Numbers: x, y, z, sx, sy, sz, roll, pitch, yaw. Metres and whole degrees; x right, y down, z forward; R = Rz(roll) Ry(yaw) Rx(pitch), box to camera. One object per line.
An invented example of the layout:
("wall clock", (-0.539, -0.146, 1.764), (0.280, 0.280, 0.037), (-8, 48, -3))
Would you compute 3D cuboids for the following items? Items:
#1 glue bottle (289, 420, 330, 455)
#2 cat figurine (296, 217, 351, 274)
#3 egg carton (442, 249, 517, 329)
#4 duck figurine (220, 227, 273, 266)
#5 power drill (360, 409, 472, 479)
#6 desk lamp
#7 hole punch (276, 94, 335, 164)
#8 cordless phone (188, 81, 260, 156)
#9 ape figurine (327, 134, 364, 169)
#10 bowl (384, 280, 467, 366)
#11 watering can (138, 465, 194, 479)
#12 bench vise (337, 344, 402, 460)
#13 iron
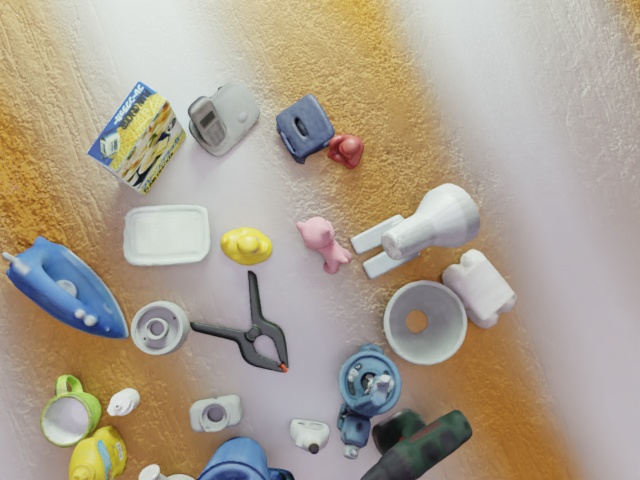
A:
("glue bottle", (-0.017, 0.371, 1.063), (0.078, 0.173, 0.037), (11, 83, -3))
("cat figurine", (0.010, 0.004, 1.133), (0.067, 0.117, 0.128), (-42, 88, -7))
("egg carton", (0.325, 0.101, 1.173), (0.107, 0.069, 0.150), (-40, 88, -7))
("duck figurine", (-0.147, 0.010, 1.136), (0.104, 0.086, 0.077), (11, 83, -3))
("power drill", (0.161, 0.384, 1.059), (0.230, 0.208, 0.075), (-28, 86, -7))
("desk lamp", (0.180, -0.009, 1.100), (0.203, 0.213, 0.118), (-27, 86, -7))
("hole punch", (-0.031, -0.225, 1.168), (0.101, 0.091, 0.109), (-30, 87, -7))
("cordless phone", (-0.191, -0.251, 1.111), (0.094, 0.185, 0.148), (40, 82, 1))
("ape figurine", (0.058, -0.187, 1.171), (0.076, 0.092, 0.078), (-23, 86, -6))
("bowl", (0.205, 0.165, 1.153), (0.167, 0.074, 0.167), (1, 84, -5))
("watering can", (-0.274, 0.490, 1.019), (0.101, 0.194, 0.173), (-44, 88, -7))
("bench vise", (0.097, 0.304, 1.056), (0.121, 0.219, 0.207), (-2, 84, -4))
("iron", (-0.473, 0.104, 1.071), (0.258, 0.141, 0.119), (39, 82, 0))
